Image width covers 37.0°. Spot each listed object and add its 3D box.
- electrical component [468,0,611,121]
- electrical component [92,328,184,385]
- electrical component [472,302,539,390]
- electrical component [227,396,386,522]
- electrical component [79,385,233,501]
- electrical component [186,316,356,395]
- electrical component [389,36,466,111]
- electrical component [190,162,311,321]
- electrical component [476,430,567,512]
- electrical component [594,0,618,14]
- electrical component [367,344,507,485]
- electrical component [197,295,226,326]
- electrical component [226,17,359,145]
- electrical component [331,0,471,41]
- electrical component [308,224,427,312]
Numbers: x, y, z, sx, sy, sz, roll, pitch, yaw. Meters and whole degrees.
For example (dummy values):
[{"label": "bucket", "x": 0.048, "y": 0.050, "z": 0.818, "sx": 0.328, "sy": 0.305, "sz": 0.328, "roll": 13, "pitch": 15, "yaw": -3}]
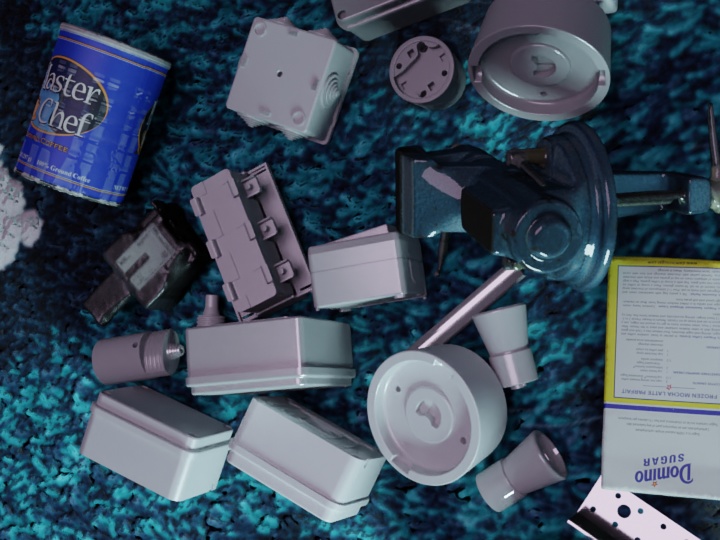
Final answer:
[{"label": "electrical component", "x": 0.142, "y": -0.172, "z": 0.829, "sx": 0.108, "sy": 0.108, "sz": 0.060, "roll": 3, "pitch": 59, "yaw": 21}, {"label": "electrical component", "x": -0.197, "y": 0.078, "z": 0.978, "sx": 0.081, "sy": 0.043, "sz": 0.043, "roll": -10, "pitch": 83, "yaw": 20}, {"label": "electrical component", "x": 0.118, "y": 0.062, "z": 0.858, "sx": 0.044, "sy": 0.044, "sz": 0.065, "roll": -15, "pitch": 86, "yaw": 20}, {"label": "electrical component", "x": -0.044, "y": 0.156, "z": 0.895, "sx": 0.113, "sy": 0.078, "sz": 0.057, "roll": 27, "pitch": 94, "yaw": 21}, {"label": "electrical component", "x": -0.178, "y": 0.150, "z": 0.948, "sx": 0.113, "sy": 0.078, "sz": 0.057, "roll": 21, "pitch": 97, "yaw": 21}, {"label": "electrical component", "x": -0.073, "y": 0.072, "z": 0.895, "sx": 0.109, "sy": 0.109, "sz": 0.056, "roll": -7, "pitch": 82, "yaw": 21}, {"label": "electrical component", "x": 0.058, "y": -0.161, "z": 0.891, "sx": 0.055, "sy": 0.047, "sz": 0.055, "roll": -1, "pitch": 87, "yaw": 21}, {"label": "electrical component", "x": -0.098, "y": -0.024, "z": 0.934, "sx": 0.079, "sy": 0.063, "sz": 0.121, "roll": -26, "pitch": 78, "yaw": 18}, {"label": "electrical component", "x": 0.125, "y": 0.161, "z": 0.849, "sx": 0.065, "sy": 0.044, "sz": 0.044, "roll": -37, "pitch": 75, "yaw": 20}, {"label": "electrical component", "x": 0.161, "y": -0.248, "z": 0.855, "sx": 0.100, "sy": 0.048, "sz": 0.099, "roll": 2, "pitch": 87, "yaw": 21}, {"label": "electrical component", "x": 0.066, "y": 0.111, "z": 0.859, "sx": 0.108, "sy": 0.060, "sz": 0.108, "roll": 9, "pitch": 104, "yaw": 38}, {"label": "electrical component", "x": -0.133, "y": 0.053, "z": 0.959, "sx": 0.035, "sy": 0.035, "sz": 0.061, "roll": 0, "pitch": 84, "yaw": 21}, {"label": "electrical component", "x": -0.060, "y": -0.165, "z": 0.936, "sx": 0.100, "sy": 0.048, "sz": 0.099, "roll": 20, "pitch": 94, "yaw": 21}, {"label": "electrical component", "x": 0.030, "y": -0.249, "z": 0.902, "sx": 0.113, "sy": 0.057, "sz": 0.078, "roll": -17, "pitch": 81, "yaw": 20}, {"label": "electrical component", "x": 0.000, "y": 0.000, "z": 0.896, "sx": 0.096, "sy": 0.062, "sz": 0.061, "roll": -10, "pitch": 83, "yaw": 21}]
